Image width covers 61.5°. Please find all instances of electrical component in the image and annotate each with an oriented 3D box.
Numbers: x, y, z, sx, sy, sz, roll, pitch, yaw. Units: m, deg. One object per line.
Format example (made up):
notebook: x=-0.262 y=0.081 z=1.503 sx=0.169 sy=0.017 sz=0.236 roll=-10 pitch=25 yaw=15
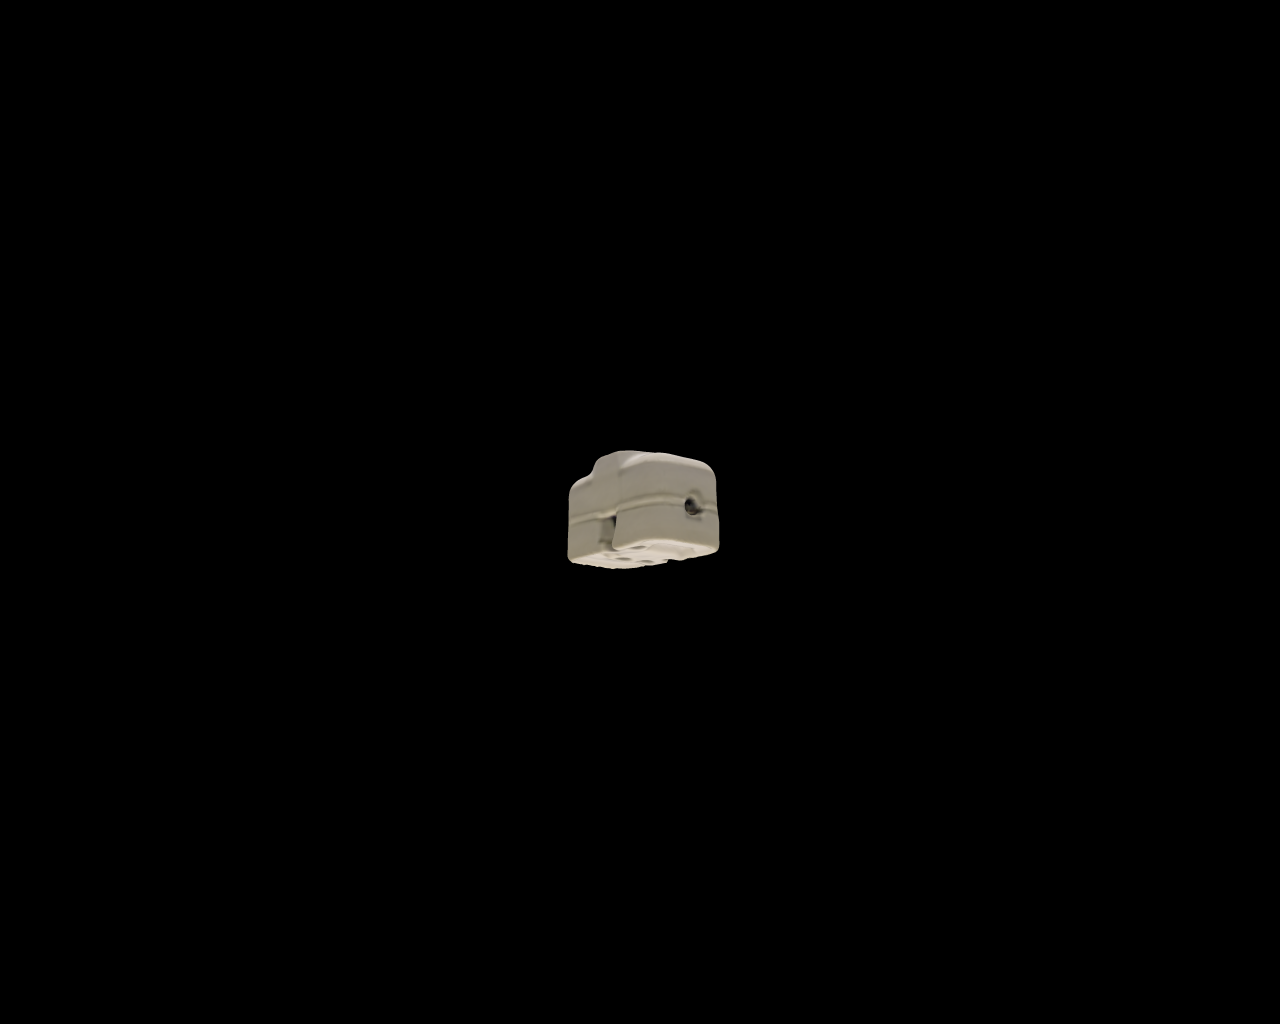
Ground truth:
electrical component: x=0.001 y=-0.003 z=0.650 sx=0.054 sy=0.059 sz=0.095 roll=11 pitch=-17 yaw=-38
